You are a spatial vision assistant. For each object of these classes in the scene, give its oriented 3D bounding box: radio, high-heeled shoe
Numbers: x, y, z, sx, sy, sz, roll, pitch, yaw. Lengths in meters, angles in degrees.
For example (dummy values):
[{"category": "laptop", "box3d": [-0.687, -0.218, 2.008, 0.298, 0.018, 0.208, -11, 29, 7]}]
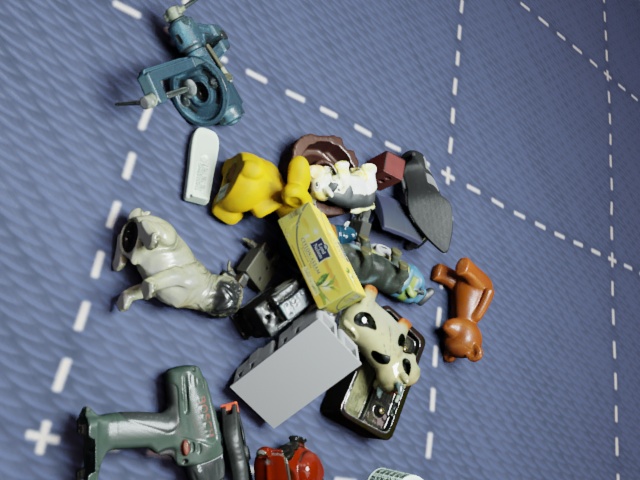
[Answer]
[{"category": "radio", "box3d": [0.108, 0.253, 1.023, 0.131, 0.073, 0.229, 39, 60, -19]}, {"category": "high-heeled shoe", "box3d": [0.224, -0.082, 1.153, 0.086, 0.145, 0.248, -14, 79, 6]}]

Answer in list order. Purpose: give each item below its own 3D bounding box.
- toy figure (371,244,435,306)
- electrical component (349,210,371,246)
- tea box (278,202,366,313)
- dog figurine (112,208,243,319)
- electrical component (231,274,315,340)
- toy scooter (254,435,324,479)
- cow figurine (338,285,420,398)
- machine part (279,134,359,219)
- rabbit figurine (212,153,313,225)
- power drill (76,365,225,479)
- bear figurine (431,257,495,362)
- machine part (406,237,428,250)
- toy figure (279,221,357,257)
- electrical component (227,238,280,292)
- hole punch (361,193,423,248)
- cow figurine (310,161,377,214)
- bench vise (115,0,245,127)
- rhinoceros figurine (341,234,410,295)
[{"category": "toy figure", "box3d": [0.150, 0.077, 1.094, 0.180, 0.082, 0.089, 37, 58, -23]}, {"category": "electrical component", "box3d": [0.076, -0.018, 1.078, 0.021, 0.063, 0.094, 15, 88, -24]}, {"category": "tea box", "box3d": [0.004, 0.031, 0.900, 0.170, 0.068, 0.098, 62, 10, 17]}, {"category": "dog figurine", "box3d": [-0.216, 0.040, 0.862, 0.190, 0.121, 0.172, 8, 76, -47]}, {"category": "electrical component", "box3d": [-0.073, 0.112, 0.903, 0.115, 0.134, 0.058, -36, 98, -33]}, {"category": "toy scooter", "box3d": [-0.055, 0.369, 0.850, 0.184, 0.075, 0.135, -25, 100, -66]}, {"category": "cow figurine", "box3d": [0.108, 0.188, 0.946, 0.194, 0.085, 0.127, 46, 51, -18]}, {"category": "machine part", "box3d": [0.004, -0.124, 1.064, 0.179, 0.056, 0.179, 9, 73, -33]}, {"category": "rabbit figurine", "box3d": [-0.079, -0.087, 0.942, 0.173, 0.162, 0.122, 29, 52, -28]}, {"category": "power drill", "box3d": [-0.238, 0.304, 0.777, 0.207, 0.086, 0.232, 0, 76, -30]}, {"category": "bear figurine", "box3d": [0.297, 0.155, 1.153, 0.132, 0.120, 0.196, 33, 67, -19]}, {"category": "machine part", "box3d": [0.244, -0.024, 1.193, 0.039, 0.084, 0.139, 45, 45, 14]}, {"category": "toy figure", "box3d": [-0.001, -0.004, 1.022, 0.154, 0.064, 0.058, -10, 42, -32]}, {"category": "electrical component", "box3d": [-0.120, 0.045, 0.947, 0.078, 0.045, 0.102, 55, 53, -44]}, {"category": "hole punch", "box3d": [0.151, -0.039, 1.122, 0.142, 0.092, 0.116, 19, 64, -25]}, {"category": "cow figurine", "box3d": [0.034, -0.096, 1.006, 0.167, 0.068, 0.098, -4, 88, -36]}, {"category": "bench vise", "box3d": [-0.225, -0.281, 0.901, 0.240, 0.129, 0.223, -47, 124, -51]}, {"category": "rhinoceros figurine", "box3d": [0.072, 0.052, 0.998, 0.190, 0.112, 0.073, 13, 27, -16]}]
